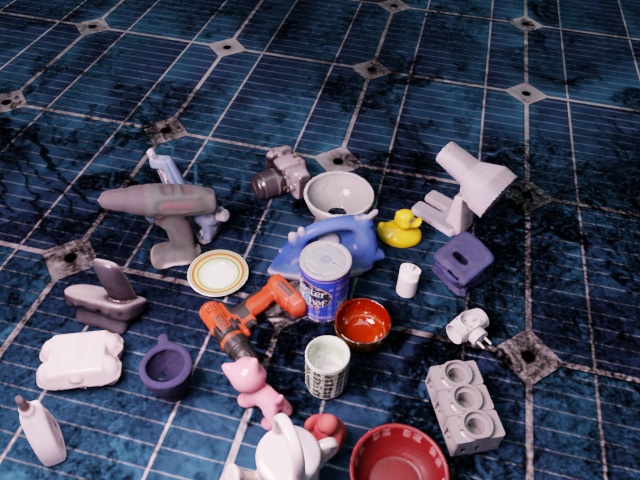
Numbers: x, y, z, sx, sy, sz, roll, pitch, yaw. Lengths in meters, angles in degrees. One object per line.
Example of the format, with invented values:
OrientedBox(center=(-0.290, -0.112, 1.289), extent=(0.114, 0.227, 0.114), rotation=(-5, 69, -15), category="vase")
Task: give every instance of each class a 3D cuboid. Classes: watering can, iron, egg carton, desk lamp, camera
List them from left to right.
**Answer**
OrientedBox(center=(-0.440, 0.225, 1.056), extent=(0.150, 0.069, 0.107), rotation=(-6, 47, -8), category="egg carton")
OrientedBox(center=(-0.107, -0.166, 1.424), extent=(0.137, 0.101, 0.142), rotation=(-21, 51, -21), category="camera")
OrientedBox(center=(-0.055, 0.342, 0.878), extent=(0.173, 0.194, 0.100), rotation=(-34, 56, -30), category="watering can")
OrientedBox(center=(0.011, 0.004, 1.239), extent=(0.258, 0.141, 0.118), rotation=(-11, 48, -13), category="iron")
OrientedBox(center=(0.327, -0.110, 1.314), extent=(0.202, 0.214, 0.118), rotation=(34, 54, 26), category="desk lamp")

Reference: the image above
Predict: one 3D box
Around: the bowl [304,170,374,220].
OrientedBox(center=(0.045, -0.088, 1.374), extent=(0.167, 0.075, 0.167), rotation=(1, 46, -1), category="bowl")

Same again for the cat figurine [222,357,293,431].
OrientedBox(center=(-0.110, 0.257, 1.009), extent=(0.127, 0.118, 0.067), rotation=(31, 53, 25), category="cat figurine")

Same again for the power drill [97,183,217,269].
OrientedBox(center=(-0.329, -0.036, 1.214), extent=(0.230, 0.208, 0.075), rotation=(-12, 48, -13), category="power drill")

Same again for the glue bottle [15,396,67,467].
OrientedBox(center=(-0.453, 0.295, 0.918), extent=(0.037, 0.173, 0.078), rotation=(-19, 50, -20), category="glue bottle")

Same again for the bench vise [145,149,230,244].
OrientedBox(center=(-0.301, -0.105, 1.274), extent=(0.207, 0.220, 0.121), rotation=(3, 46, 0), category="bench vise")

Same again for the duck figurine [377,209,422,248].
OrientedBox(center=(0.187, -0.035, 1.323), extent=(0.104, 0.086, 0.077), rotation=(6, 46, 3), category="duck figurine")

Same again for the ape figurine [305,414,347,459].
OrientedBox(center=(0.011, 0.324, 0.969), extent=(0.076, 0.092, 0.077), rotation=(-12, 48, -13), category="ape figurine")

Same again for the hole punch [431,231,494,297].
OrientedBox(center=(0.309, 0.050, 1.245), extent=(0.101, 0.091, 0.108), rotation=(-25, 52, -24), category="hole punch")

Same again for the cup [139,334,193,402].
OrientedBox(center=(-0.274, 0.238, 1.035), extent=(0.092, 0.095, 0.117), rotation=(-11, 48, -13), category="cup")

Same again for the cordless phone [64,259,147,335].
OrientedBox(center=(-0.425, 0.088, 1.108), extent=(0.147, 0.185, 0.094), rotation=(10, 47, 7), category="cordless phone")
